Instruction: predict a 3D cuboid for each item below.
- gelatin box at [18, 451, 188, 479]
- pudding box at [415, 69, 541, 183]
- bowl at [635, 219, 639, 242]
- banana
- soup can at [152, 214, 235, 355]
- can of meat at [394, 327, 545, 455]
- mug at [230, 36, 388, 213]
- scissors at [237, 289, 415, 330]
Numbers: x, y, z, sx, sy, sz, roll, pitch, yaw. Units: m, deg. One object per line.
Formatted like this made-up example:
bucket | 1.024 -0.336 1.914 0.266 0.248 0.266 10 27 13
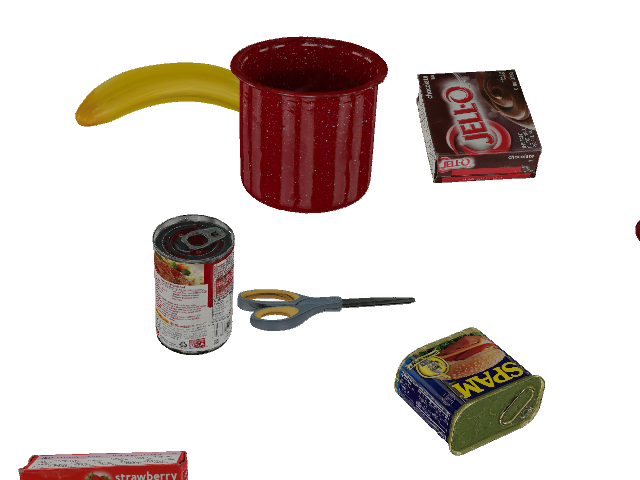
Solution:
gelatin box | -0.116 0.154 0.579 0.089 0.073 0.030 -2 5 0
pudding box | 0.135 -0.101 0.929 0.090 0.039 0.113 -3 44 -4
bowl | 0.418 0.019 1.145 0.162 0.055 0.162 -1 26 0
banana | -0.141 -0.140 1.017 0.197 0.070 0.037 -4 -40 -27
soup can | -0.108 0.038 0.909 0.068 0.102 0.068 3 35 -2
can of meat | 0.127 0.127 0.923 0.101 0.057 0.084 -17 38 -29
mug | -0.002 -0.074 0.657 0.093 0.081 0.117 19 35 26
scissors | 0.006 0.078 1.186 0.202 0.016 0.096 3 22 2
